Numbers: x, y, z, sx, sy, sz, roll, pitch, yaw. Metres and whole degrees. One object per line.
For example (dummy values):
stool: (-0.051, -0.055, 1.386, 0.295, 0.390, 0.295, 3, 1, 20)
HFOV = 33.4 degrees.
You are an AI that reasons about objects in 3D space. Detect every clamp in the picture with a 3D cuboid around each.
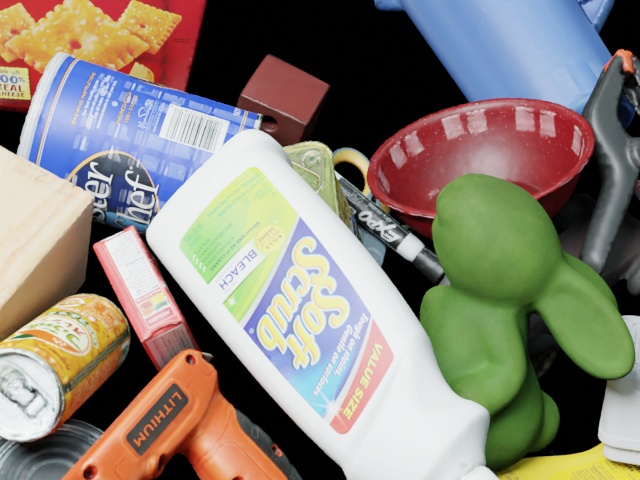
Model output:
clamp: (0.240, -0.052, 0.764, 0.120, 0.039, 0.171, 5, 76, -15)

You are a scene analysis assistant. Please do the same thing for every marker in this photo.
marker: (0.045, -0.010, 0.761, 0.121, 0.020, 0.020, 39, 51, 9)

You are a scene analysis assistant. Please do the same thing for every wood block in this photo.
wood block: (-0.221, 0.047, 0.602, 0.090, 0.091, 0.205, 27, 49, 5)

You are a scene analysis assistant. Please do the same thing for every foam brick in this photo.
foam brick: (-0.033, -0.083, 0.779, 0.053, 0.078, 0.051, 26, 47, 3)

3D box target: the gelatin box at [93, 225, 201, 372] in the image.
gelatin box: (-0.100, 0.044, 0.646, 0.030, 0.089, 0.073, -27, 62, -9)

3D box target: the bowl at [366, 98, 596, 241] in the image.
bowl: (0.118, -0.040, 0.765, 0.162, 0.055, 0.162, -13, 32, 8)

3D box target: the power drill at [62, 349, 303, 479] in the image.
power drill: (-0.046, 0.165, 0.565, 0.187, 0.057, 0.184, 43, 50, -5)

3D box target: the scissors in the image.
scissors: (0.021, 0.001, 0.768, 0.096, 0.016, 0.201, 32, 49, 4)

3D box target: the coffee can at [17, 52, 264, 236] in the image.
coffee can: (-0.119, -0.055, 0.710, 0.140, 0.103, 0.102, 17, 49, -5)

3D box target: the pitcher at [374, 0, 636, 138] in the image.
pitcher: (0.165, -0.180, 0.884, 0.144, 0.149, 0.243, -12, 60, -28)

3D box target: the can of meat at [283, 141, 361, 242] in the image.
can of meat: (-0.005, 0.001, 0.707, 0.057, 0.084, 0.102, -14, 53, 10)

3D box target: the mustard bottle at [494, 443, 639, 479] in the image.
mustard bottle: (0.200, 0.166, 0.666, 0.191, 0.058, 0.096, -9, 40, -25)

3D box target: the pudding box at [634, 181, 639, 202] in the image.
pudding box: (0.303, -0.014, 0.838, 0.113, 0.039, 0.090, 13, 43, -43)

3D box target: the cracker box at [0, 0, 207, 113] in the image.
cracker box: (-0.159, -0.176, 0.721, 0.164, 0.214, 0.072, 5, 50, -15)

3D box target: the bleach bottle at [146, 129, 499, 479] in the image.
bleach bottle: (0.012, 0.051, 0.580, 0.102, 0.068, 0.251, -45, 60, 0)

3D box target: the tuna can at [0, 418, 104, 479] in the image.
tuna can: (-0.147, 0.142, 0.588, 0.086, 0.034, 0.086, 9, 50, -11)
